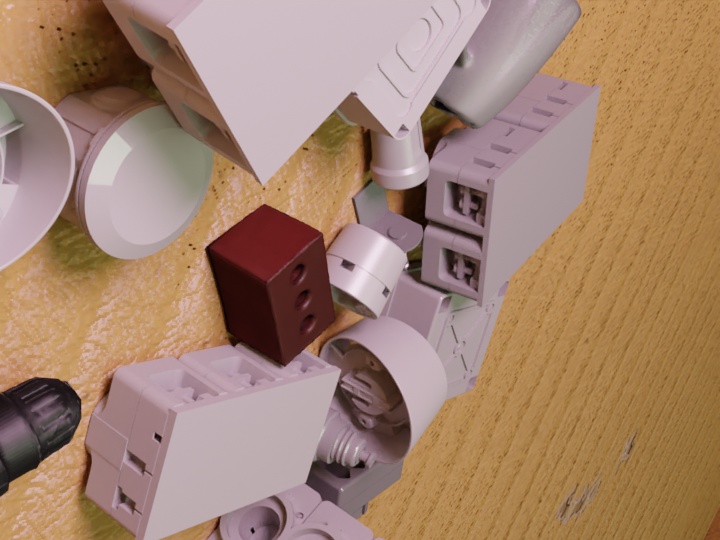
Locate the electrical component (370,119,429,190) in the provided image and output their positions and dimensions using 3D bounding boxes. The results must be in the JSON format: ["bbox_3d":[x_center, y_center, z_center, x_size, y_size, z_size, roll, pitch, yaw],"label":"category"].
[{"bbox_3d":[0.025,-0.084,0.727,0.040,0.040,0.046,-38,136,-34],"label":"electrical component"}]

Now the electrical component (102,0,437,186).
[{"bbox_3d":[-0.019,-0.146,0.482,0.186,0.060,0.105,-48,150,-14],"label":"electrical component"}]

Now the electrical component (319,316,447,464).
[{"bbox_3d":[0.013,0.085,0.785,0.064,0.099,0.099,-39,143,-43],"label":"electrical component"}]

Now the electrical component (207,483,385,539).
[{"bbox_3d":[-0.032,0.220,0.772,0.089,0.150,0.061,-46,147,-24],"label":"electrical component"}]

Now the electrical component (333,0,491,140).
[{"bbox_3d":[0.016,-0.145,0.638,0.113,0.057,0.078,-58,141,-7],"label":"electrical component"}]

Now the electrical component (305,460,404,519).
[{"bbox_3d":[-0.010,0.176,0.871,0.083,0.047,0.075,-26,134,-45],"label":"electrical component"}]

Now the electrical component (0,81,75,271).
[{"bbox_3d":[-0.175,-0.038,0.439,0.099,0.064,0.099,-36,141,-36],"label":"electrical component"}]

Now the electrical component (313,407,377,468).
[{"bbox_3d":[-0.025,0.121,0.782,0.040,0.078,0.040,-55,161,-30],"label":"electrical component"}]

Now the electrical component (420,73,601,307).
[{"bbox_3d":[0.114,-0.069,0.827,0.186,0.060,0.105,-40,142,-45],"label":"electrical component"}]

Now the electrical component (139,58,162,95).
[{"bbox_3d":[-0.084,-0.101,0.547,0.048,0.048,0.062,-47,153,-23],"label":"electrical component"}]

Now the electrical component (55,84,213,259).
[{"bbox_3d":[-0.116,-0.050,0.531,0.080,0.051,0.080,-36,141,-37],"label":"electrical component"}]

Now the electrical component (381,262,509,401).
[{"bbox_3d":[0.059,0.050,0.864,0.109,0.056,0.108,-11,123,-52],"label":"electrical component"}]

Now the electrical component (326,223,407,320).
[{"bbox_3d":[0.000,0.000,0.741,0.047,0.055,0.055,-59,149,-12],"label":"electrical component"}]

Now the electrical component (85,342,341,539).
[{"bbox_3d":[-0.092,0.099,0.674,0.150,0.062,0.089,-8,121,-54],"label":"electrical component"}]
